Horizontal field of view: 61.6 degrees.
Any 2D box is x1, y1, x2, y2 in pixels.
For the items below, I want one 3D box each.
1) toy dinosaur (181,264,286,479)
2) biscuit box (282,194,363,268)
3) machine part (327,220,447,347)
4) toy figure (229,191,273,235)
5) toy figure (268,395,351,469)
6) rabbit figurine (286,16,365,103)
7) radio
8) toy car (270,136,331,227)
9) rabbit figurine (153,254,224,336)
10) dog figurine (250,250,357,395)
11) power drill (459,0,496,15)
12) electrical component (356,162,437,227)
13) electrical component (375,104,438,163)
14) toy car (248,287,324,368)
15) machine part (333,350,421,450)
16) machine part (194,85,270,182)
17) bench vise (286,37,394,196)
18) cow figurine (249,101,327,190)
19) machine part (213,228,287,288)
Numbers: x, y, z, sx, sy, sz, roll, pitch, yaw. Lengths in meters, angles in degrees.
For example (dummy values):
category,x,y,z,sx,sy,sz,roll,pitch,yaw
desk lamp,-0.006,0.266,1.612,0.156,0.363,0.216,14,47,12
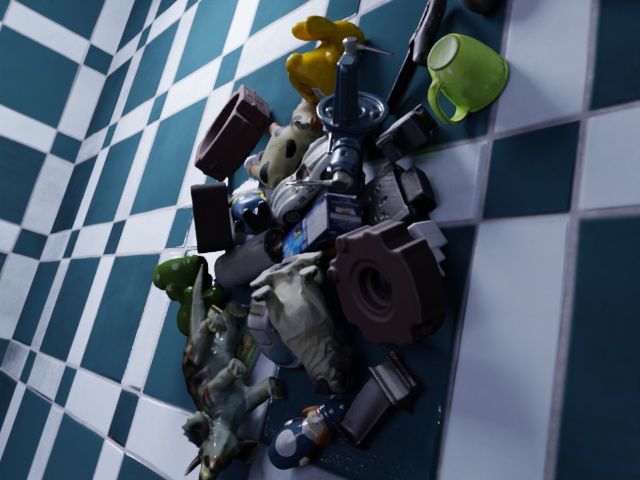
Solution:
category,x,y,z,sx,sy,sz,roll,pitch,yaw
toy dinosaur,-0.190,0.240,0.960,0.192,0.131,0.405,-49,42,17
biscuit box,-0.002,-0.003,0.873,0.202,0.063,0.059,137,135,-58
machine part,0.086,0.061,0.722,0.180,0.056,0.179,26,126,43
toy figure,-0.139,-0.049,1.069,0.180,0.082,0.089,-146,58,-69
toy figure,-0.014,0.284,0.793,0.064,0.058,0.154,47,114,7
rabbit figurine,0.012,-0.365,1.057,0.173,0.162,0.122,-51,23,-9
radio,-0.227,-0.040,1.111,0.229,0.073,0.131,169,94,-76
toy car,-0.030,-0.108,1.023,0.201,0.056,0.074,-45,42,24
rabbit figurine,-0.271,0.122,1.166,0.159,0.121,0.170,-18,79,49
dog figurine,-0.014,0.127,0.821,0.121,0.190,0.172,-22,14,14
power drill,0.309,-0.441,0.774,0.208,0.086,0.232,39,103,48
electrical component,0.112,-0.049,0.818,0.134,0.058,0.115,-41,45,30
electrical component,0.128,-0.156,0.817,0.075,0.047,0.119,-33,12,34
toy car,-0.065,0.128,0.900,0.109,0.103,0.161,1,73,50
machine part,0.076,0.223,0.729,0.139,0.039,0.084,-53,44,14
machine part,-0.202,-0.246,1.248,0.201,0.087,0.201,-48,25,18
bench vise,0.044,-0.195,0.863,0.129,0.240,0.224,15,46,17
cow figurine,-0.057,-0.188,1.077,0.194,0.085,0.127,-60,37,10
machine part,-0.131,0.037,1.051,0.243,0.079,0.079,-27,52,40
